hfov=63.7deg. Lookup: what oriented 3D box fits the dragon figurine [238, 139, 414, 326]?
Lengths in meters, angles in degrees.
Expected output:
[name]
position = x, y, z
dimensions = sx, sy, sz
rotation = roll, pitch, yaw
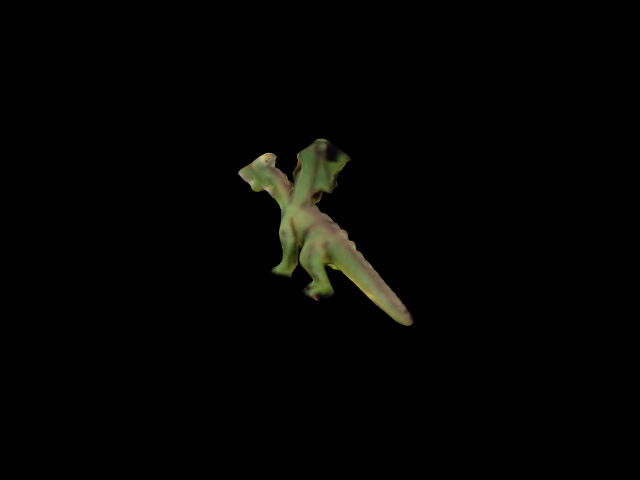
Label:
[dragon figurine]
position = 0.003, -0.043, 0.850
dimensions = 0.123, 0.238, 0.414
rotation = -22, 33, -39
